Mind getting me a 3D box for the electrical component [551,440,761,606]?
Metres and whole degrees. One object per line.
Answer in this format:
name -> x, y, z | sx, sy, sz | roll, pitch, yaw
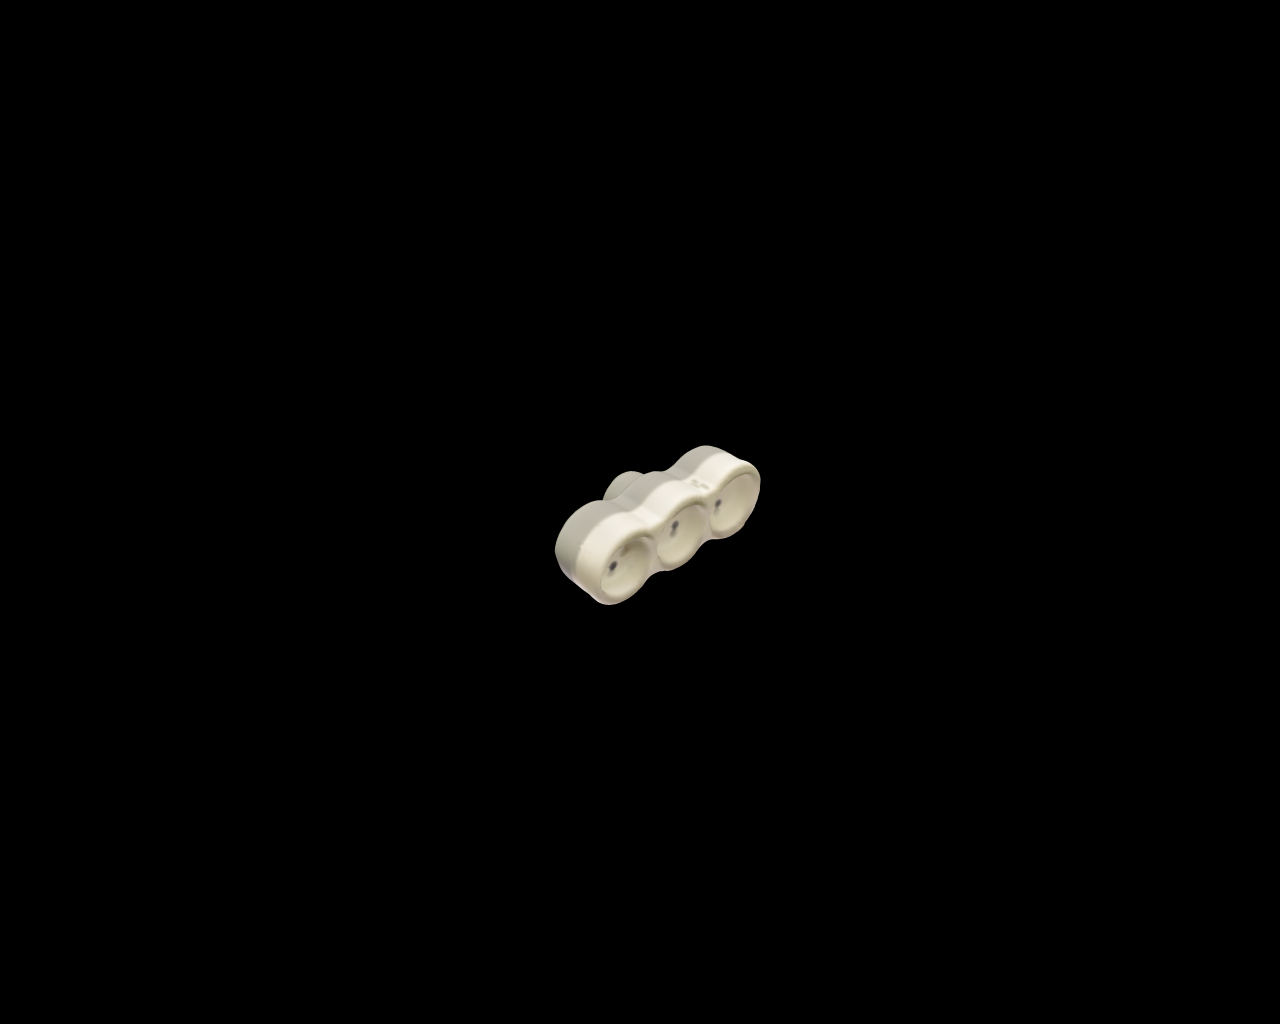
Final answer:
electrical component -> 0.001, -0.003, 0.650 | 0.138, 0.052, 0.074 | -30, 46, -33
